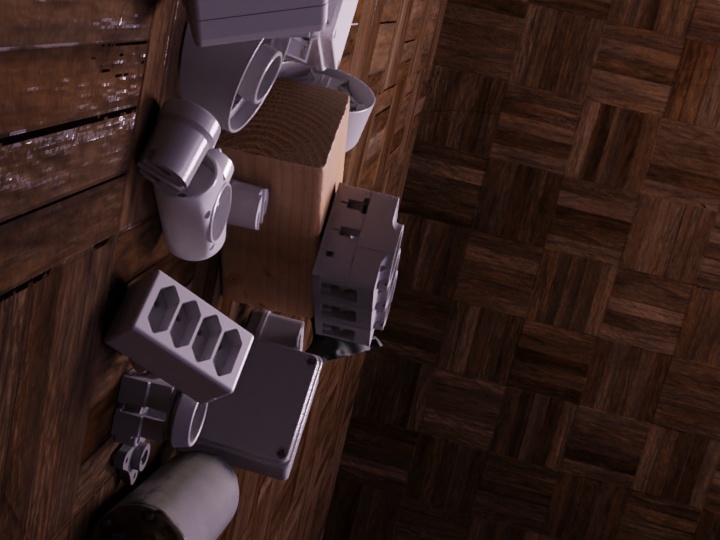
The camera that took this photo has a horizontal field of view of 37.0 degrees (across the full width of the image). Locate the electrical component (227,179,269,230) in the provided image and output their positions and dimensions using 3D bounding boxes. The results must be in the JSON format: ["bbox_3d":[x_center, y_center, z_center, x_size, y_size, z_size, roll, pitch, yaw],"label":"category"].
[{"bbox_3d":[-0.099,-0.053,0.848,0.040,0.046,0.040,14,90,-85],"label":"electrical component"}]

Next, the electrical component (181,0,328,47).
[{"bbox_3d":[-0.070,-0.171,0.632,0.061,0.096,0.061,96,-20,-55],"label":"electrical component"}]

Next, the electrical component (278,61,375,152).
[{"bbox_3d":[-0.038,-0.150,0.966,0.099,0.099,0.064,-70,179,-45],"label":"electrical component"}]

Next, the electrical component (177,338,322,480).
[{"bbox_3d":[-0.100,0.119,0.964,0.056,0.109,0.108,99,7,-62],"label":"electrical component"}]

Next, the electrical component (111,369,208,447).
[{"bbox_3d":[-0.141,0.099,0.767,0.048,0.055,0.066,-46,150,-79],"label":"electrical component"}]

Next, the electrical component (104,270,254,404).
[{"bbox_3d":[-0.130,0.051,0.718,0.076,0.083,0.047,-25,-144,44],"label":"electrical component"}]

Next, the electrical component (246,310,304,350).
[{"bbox_3d":[-0.104,0.109,1.162,0.078,0.057,0.113,97,9,-51],"label":"electrical component"}]

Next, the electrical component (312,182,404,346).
[{"bbox_3d":[0.000,0.000,0.962,0.150,0.062,0.089,93,12,-67],"label":"electrical component"}]

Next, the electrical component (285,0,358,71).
[{"bbox_3d":[-0.036,-0.243,0.951,0.078,0.057,0.113,82,23,-76],"label":"electrical component"}]

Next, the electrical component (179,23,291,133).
[{"bbox_3d":[-0.090,-0.147,0.740,0.099,0.064,0.099,-61,176,-8],"label":"electrical component"}]

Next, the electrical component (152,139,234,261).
[{"bbox_3d":[-0.110,-0.059,0.738,0.077,0.044,0.079,95,11,-59],"label":"electrical component"}]

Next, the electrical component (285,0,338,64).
[{"bbox_3d":[-0.047,-0.213,0.863,0.064,0.042,0.081,-6,-112,66],"label":"electrical component"}]

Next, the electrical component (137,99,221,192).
[{"bbox_3d":[-0.115,-0.078,0.675,0.040,0.040,0.046,91,20,-67],"label":"electrical component"}]
